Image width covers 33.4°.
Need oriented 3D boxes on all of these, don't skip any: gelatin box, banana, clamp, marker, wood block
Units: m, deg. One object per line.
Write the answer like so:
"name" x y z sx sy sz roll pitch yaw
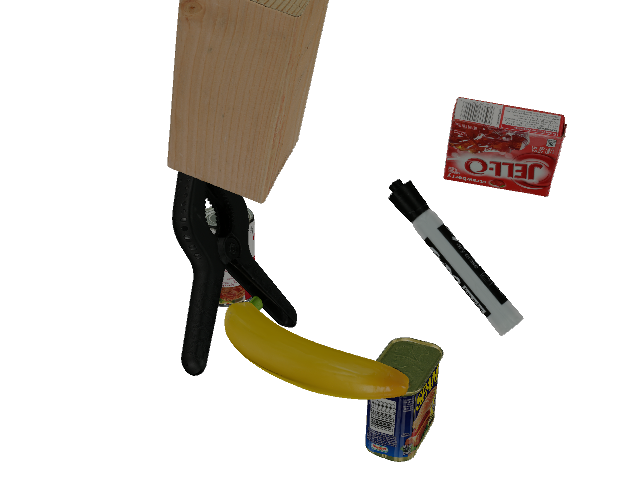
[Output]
"gelatin box" 0.148 -0.074 0.866 0.089 0.030 0.073 11 -36 8
"banana" -0.019 0.085 0.849 0.069 0.037 0.198 -25 34 -33
"clamp" -0.091 0.013 1.042 0.036 0.210 0.164 -10 1 36
"marker" 0.085 0.009 0.690 0.020 0.121 0.020 -38 -8 -7
"wood block" -0.057 -0.137 0.833 0.091 0.090 0.206 22 -37 6

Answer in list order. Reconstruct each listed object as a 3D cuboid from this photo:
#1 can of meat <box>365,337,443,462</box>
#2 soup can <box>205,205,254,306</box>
"can of meat" 0.082 0.159 1.067 0.057 0.084 0.102 12 27 20
"soup can" -0.110 0.017 1.239 0.068 0.102 0.068 1 25 0
